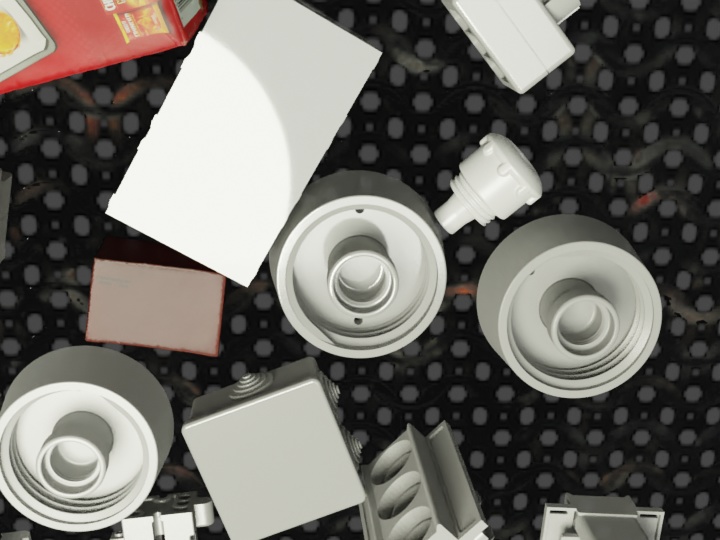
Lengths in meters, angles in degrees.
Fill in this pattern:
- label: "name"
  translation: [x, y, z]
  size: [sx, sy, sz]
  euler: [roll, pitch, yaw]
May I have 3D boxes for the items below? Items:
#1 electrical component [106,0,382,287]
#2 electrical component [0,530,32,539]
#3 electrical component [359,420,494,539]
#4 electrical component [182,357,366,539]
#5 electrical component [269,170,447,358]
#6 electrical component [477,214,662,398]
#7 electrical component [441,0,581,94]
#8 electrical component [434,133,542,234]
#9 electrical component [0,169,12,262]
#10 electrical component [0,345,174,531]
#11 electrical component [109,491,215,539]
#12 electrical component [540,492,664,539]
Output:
- label: "electrical component"
  translation: [-0.065, -0.082, 0.605]
  size: [0.089, 0.061, 0.150]
  euler: [28, 103, -12]
- label: "electrical component"
  translation: [-0.254, 0.208, 0.685]
  size: [0.089, 0.050, 0.055]
  euler: [-7, 107, -2]
- label: "electrical component"
  translation: [0.043, 0.154, 0.652]
  size: [0.079, 0.121, 0.063]
  euler: [-43, 107, 9]
- label: "electrical component"
  translation: [-0.053, 0.111, 0.670]
  size: [0.100, 0.048, 0.099]
  euler: [-20, 107, 2]
- label: "electrical component"
  translation: [0.000, 0.000, 0.635]
  size: [0.108, 0.060, 0.108]
  euler: [-1, 107, -4]
- label: "electrical component"
  translation: [0.129, 0.025, 0.651]
  size: [0.108, 0.060, 0.108]
  euler: [-1, 107, -4]
- label: "electrical component"
  translation: [0.097, -0.150, 0.603]
  size: [0.077, 0.047, 0.065]
  euler: [-38, 105, 7]
- label: "electrical component"
  translation: [0.073, -0.047, 0.635]
  size: [0.062, 0.048, 0.048]
  euler: [-39, 105, 15]
- label: "electrical component"
  translation: [-0.278, -0.036, 0.590]
  size: [0.150, 0.089, 0.061]
  euler: [9, 106, -7]
- label: "electrical component"
  translation: [-0.171, 0.107, 0.655]
  size: [0.108, 0.060, 0.108]
  euler: [-1, 107, -4]
- label: "electrical component"
  translation: [-0.125, 0.176, 0.688]
  size: [0.066, 0.048, 0.055]
  euler: [-6, 99, -3]
- label: "electrical component"
  translation: [0.157, 0.217, 0.710]
  size: [0.079, 0.063, 0.121]
  euler: [4, 106, -5]
